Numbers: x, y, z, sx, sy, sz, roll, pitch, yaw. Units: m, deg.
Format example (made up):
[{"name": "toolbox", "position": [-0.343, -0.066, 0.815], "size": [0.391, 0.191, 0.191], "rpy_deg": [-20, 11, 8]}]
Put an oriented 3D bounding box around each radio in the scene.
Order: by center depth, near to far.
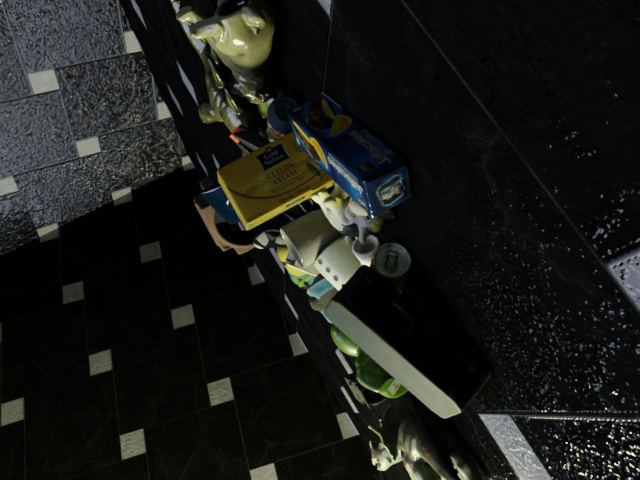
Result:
[{"name": "radio", "position": [0.114, 0.140, 0.741], "size": [0.230, 0.073, 0.131], "rpy_deg": [39, 162, 11]}]

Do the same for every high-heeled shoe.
[{"name": "high-heeled shoe", "position": [-0.057, -0.003, 1.153], "size": [0.145, 0.086, 0.248], "rpy_deg": [33, 157, -5]}]

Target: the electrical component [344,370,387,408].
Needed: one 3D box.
[{"name": "electrical component", "position": [0.117, 0.282, 1.102], "size": [0.058, 0.115, 0.134], "rpy_deg": [63, 166, -1]}]

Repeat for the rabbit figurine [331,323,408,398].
[{"name": "rabbit figurine", "position": [0.101, 0.194, 0.975], "size": [0.170, 0.121, 0.159], "rpy_deg": [33, 175, 37]}]

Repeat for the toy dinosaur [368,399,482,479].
[{"name": "toy dinosaur", "position": [0.201, 0.397, 1.045], "size": [0.192, 0.131, 0.404], "rpy_deg": [57, 161, 17]}]

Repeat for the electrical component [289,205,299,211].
[{"name": "electrical component", "position": [-0.092, -0.117, 1.206], "size": [0.119, 0.048, 0.075], "rpy_deg": [62, 167, -4]}]

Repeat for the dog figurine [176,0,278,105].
[{"name": "dog figurine", "position": [-0.096, -0.272, 0.791], "size": [0.190, 0.121, 0.172], "rpy_deg": [52, 180, -44]}]

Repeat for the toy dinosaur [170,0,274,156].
[{"name": "toy dinosaur", "position": [-0.161, -0.269, 1.025], "size": [0.471, 0.105, 0.198], "rpy_deg": [52, 161, -5]}]

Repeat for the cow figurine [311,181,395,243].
[{"name": "cow figurine", "position": [0.052, -0.036, 0.744], "size": [0.098, 0.068, 0.167], "rpy_deg": [58, 173, -17]}]

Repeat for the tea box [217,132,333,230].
[{"name": "tea box", "position": [-0.062, -0.097, 0.830], "size": [0.098, 0.170, 0.068], "rpy_deg": [59, 170, 2]}]

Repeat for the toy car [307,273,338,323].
[{"name": "toy car", "position": [0.048, 0.103, 1.047], "size": [0.161, 0.109, 0.103], "rpy_deg": [51, -161, -31]}]

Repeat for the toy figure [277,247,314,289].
[{"name": "toy figure", "position": [-0.051, 0.059, 1.344], "size": [0.082, 0.089, 0.180], "rpy_deg": [46, 159, 36]}]

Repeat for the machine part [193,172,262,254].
[{"name": "machine part", "position": [-0.187, -0.081, 1.311], "size": [0.087, 0.201, 0.201], "rpy_deg": [45, 160, 51]}]

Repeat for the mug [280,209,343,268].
[{"name": "mug", "position": [-0.002, -0.003, 0.953], "size": [0.081, 0.107, 0.109], "rpy_deg": [52, 170, 43]}]

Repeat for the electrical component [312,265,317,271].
[{"name": "electrical component", "position": [0.010, 0.043, 1.087], "size": [0.094, 0.021, 0.063], "rpy_deg": [11, 150, 12]}]

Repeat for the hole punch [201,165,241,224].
[{"name": "hole punch", "position": [-0.179, -0.098, 1.165], "size": [0.116, 0.092, 0.142], "rpy_deg": [2, 139, 45]}]

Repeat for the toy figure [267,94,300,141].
[{"name": "toy figure", "position": [-0.060, -0.192, 0.873], "size": [0.058, 0.064, 0.154], "rpy_deg": [24, 176, -7]}]

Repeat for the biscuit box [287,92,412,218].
[{"name": "biscuit box", "position": [0.032, -0.111, 0.669], "size": [0.203, 0.059, 0.062], "rpy_deg": [49, 164, 43]}]
